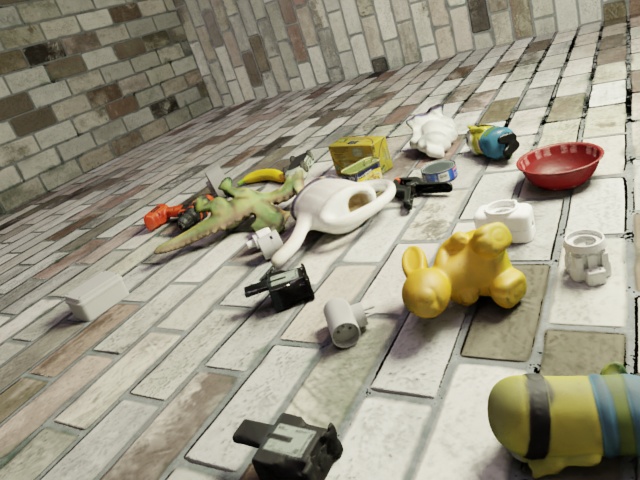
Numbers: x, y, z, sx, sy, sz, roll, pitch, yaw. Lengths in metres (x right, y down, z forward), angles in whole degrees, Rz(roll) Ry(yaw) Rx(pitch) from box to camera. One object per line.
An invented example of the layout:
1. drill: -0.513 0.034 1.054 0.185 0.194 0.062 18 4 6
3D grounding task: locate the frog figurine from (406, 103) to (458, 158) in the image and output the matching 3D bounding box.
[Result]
1. frog figurine: 0.320 -0.282 1.436 0.137 0.120 0.163 -12 58 -5

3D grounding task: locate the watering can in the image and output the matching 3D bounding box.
1. watering can: 0.003 -0.057 1.133 0.351 0.102 0.226 -30 24 -22

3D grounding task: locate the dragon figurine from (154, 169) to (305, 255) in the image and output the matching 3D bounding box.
1. dragon figurine: -0.194 -0.055 1.294 0.244 0.119 0.417 17 50 41
